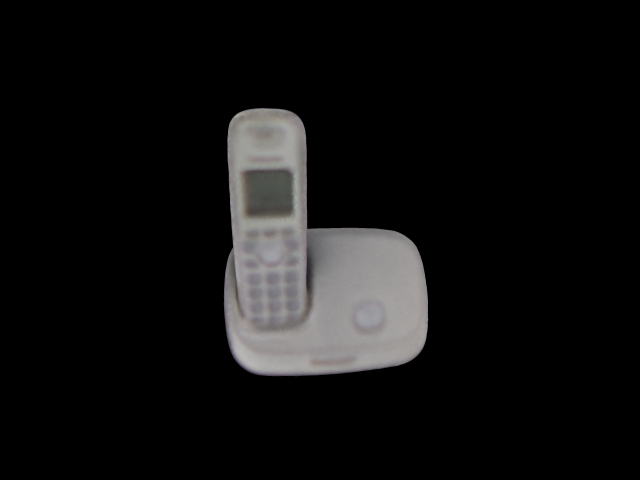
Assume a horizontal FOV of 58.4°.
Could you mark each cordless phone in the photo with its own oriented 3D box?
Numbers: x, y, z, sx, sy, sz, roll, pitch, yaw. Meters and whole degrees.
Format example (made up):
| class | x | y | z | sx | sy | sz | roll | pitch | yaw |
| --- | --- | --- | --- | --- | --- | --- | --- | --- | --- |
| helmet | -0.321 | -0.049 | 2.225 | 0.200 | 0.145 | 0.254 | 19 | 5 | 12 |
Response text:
| class | x | y | z | sx | sy | sz | roll | pitch | yaw |
| --- | --- | --- | --- | --- | --- | --- | --- | --- | --- |
| cordless phone | 0.004 | 0.001 | 0.400 | 0.147 | 0.185 | 0.094 | -4 | 29 | -6 |
